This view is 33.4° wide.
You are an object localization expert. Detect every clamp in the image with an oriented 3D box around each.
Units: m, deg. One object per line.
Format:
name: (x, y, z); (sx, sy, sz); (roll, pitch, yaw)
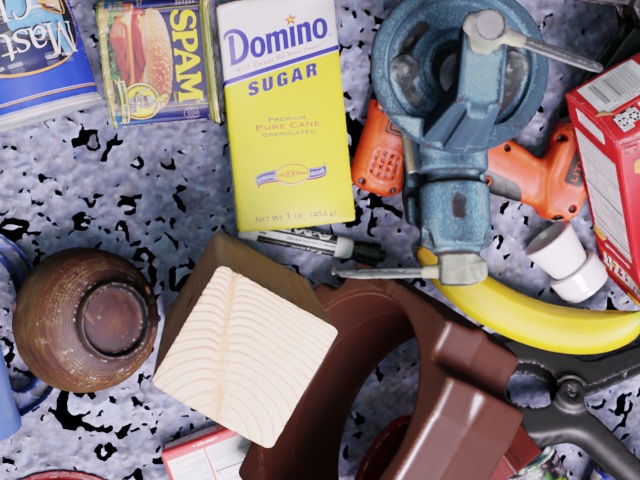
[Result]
clamp: (0.230, -0.179, 0.801); (0.171, 0.039, 0.120); (-33, 111, -6)
clamp: (0.204, 0.138, 0.858); (0.210, 0.036, 0.164); (6, 58, 3)

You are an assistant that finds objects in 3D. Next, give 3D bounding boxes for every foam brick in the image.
foam brick: (0.120, 0.153, 0.823); (0.051, 0.052, 0.078); (-44, 75, 31)

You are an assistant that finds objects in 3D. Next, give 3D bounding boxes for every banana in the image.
banana: (0.171, 0.052, 0.860); (0.198, 0.037, 0.070); (13, 109, 14)

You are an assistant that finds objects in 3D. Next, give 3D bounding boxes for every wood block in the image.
wood block: (-0.058, 0.062, 0.770); (0.090, 0.206, 0.091); (30, 93, -8)

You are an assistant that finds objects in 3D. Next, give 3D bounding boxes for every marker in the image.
marker: (-0.006, 0.001, 0.863); (0.121, 0.020, 0.020); (12, 95, -7)

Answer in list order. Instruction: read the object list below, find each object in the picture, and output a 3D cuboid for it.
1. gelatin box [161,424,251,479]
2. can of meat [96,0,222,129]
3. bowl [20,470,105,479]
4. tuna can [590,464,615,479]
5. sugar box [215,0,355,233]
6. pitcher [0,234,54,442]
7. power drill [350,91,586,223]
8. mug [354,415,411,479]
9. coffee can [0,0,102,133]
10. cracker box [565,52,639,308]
gelatin box: (-0.081, 0.198, 0.873); (0.073, 0.030, 0.089); (-20, 97, -5)
can of meat: (-0.122, -0.137, 0.817); (0.084, 0.057, 0.102); (-5, 97, -3)
bowl: (-0.210, 0.271, 0.856); (0.162, 0.055, 0.162); (-1, 96, -6)
tuna can: (0.263, 0.216, 0.880); (0.086, 0.086, 0.034); (21, 92, -8)
sugar box: (-0.027, -0.097, 0.827); (0.093, 0.048, 0.176); (-6, 93, -6)
pitcher: (-0.299, 0.040, 0.793); (0.145, 0.149, 0.243); (-8, 94, 11)
power drill: (0.133, -0.104, 0.847); (0.187, 0.057, 0.184); (18, 98, -5)
mug: (0.077, 0.211, 0.859); (0.081, 0.093, 0.117); (32, 83, -13)
coffee can: (-0.230, -0.155, 0.781); (0.102, 0.103, 0.140); (-17, 98, -4)
cracker box: (0.286, -0.060, 0.802); (0.164, 0.072, 0.213); (-30, 137, -1)
